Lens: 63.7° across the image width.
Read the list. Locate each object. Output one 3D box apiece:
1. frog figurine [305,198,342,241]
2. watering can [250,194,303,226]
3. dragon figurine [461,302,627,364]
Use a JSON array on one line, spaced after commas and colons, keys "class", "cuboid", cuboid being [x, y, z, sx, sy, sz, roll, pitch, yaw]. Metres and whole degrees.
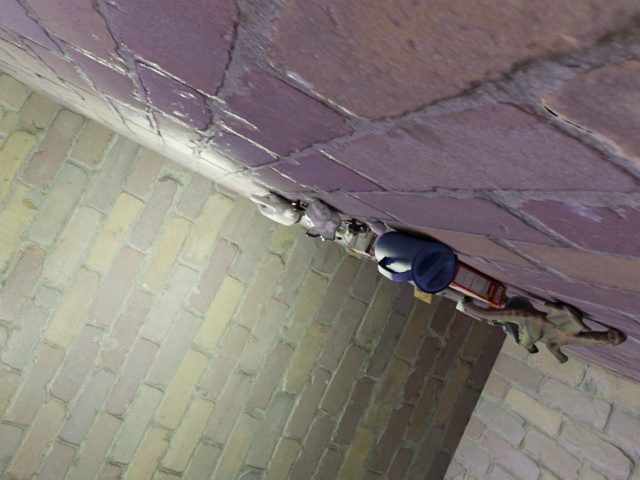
[{"class": "frog figurine", "cuboid": [0.005, -0.086, 1.705, 0.139, 0.124, 0.156, 34, 146, 41]}, {"class": "watering can", "cuboid": [-0.161, -0.127, 2.230, 0.350, 0.104, 0.222, 24, 178, 45]}, {"class": "dragon figurine", "cuboid": [0.611, 0.214, 1.399, 0.411, 0.125, 0.237, 20, 150, 6]}]
